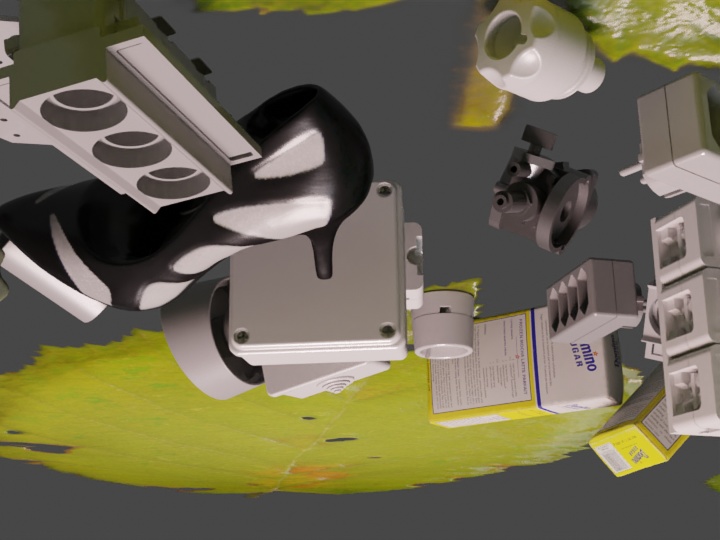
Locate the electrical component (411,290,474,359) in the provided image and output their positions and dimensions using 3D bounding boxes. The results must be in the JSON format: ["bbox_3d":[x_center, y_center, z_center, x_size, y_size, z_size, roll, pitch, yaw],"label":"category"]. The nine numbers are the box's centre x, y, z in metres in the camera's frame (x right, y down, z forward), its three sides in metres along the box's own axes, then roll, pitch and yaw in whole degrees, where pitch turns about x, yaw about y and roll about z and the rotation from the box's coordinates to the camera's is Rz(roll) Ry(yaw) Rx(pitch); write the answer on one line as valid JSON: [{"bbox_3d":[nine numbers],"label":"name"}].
[{"bbox_3d":[0.071,0.048,0.918,0.055,0.047,0.055,-1,162,0],"label":"electrical component"}]

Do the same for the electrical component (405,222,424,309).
[{"bbox_3d":[0.000,0.000,0.767,0.089,0.050,0.055,-2,162,3],"label":"electrical component"}]

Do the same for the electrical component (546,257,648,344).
[{"bbox_3d":[0.201,0.027,0.860,0.076,0.047,0.083,4,161,-14],"label":"electrical component"}]

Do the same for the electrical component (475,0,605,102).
[{"bbox_3d":[0.086,-0.097,0.489,0.062,0.043,0.043,13,157,-39],"label":"electrical component"}]

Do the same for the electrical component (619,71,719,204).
[{"bbox_3d":[0.179,-0.063,0.589,0.083,0.047,0.076,14,157,-36],"label":"electrical component"}]

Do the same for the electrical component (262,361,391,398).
[{"bbox_3d":[-0.030,0.046,0.827,0.100,0.099,0.048,-21,159,21],"label":"electrical component"}]

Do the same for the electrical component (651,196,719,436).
[{"bbox_3d":[0.253,0.031,0.711,0.089,0.150,0.062,5,162,-18],"label":"electrical component"}]

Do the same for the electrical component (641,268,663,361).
[{"bbox_3d":[0.250,0.030,0.832,0.042,0.081,0.064,12,-163,30],"label":"electrical component"}]

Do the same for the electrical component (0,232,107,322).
[{"bbox_3d":[-0.189,-0.015,0.712,0.079,0.043,0.077,-43,117,17],"label":"electrical component"}]

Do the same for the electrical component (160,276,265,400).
[{"bbox_3d":[-0.112,0.053,0.858,0.064,0.099,0.099,-18,156,28],"label":"electrical component"}]

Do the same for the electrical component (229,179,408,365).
[{"bbox_3d":[-0.025,0.003,0.684,0.109,0.108,0.056,-3,164,6],"label":"electrical component"}]

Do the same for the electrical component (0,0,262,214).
[{"bbox_3d":[-0.106,-0.080,0.494,0.079,0.063,0.121,-13,159,14],"label":"electrical component"}]
